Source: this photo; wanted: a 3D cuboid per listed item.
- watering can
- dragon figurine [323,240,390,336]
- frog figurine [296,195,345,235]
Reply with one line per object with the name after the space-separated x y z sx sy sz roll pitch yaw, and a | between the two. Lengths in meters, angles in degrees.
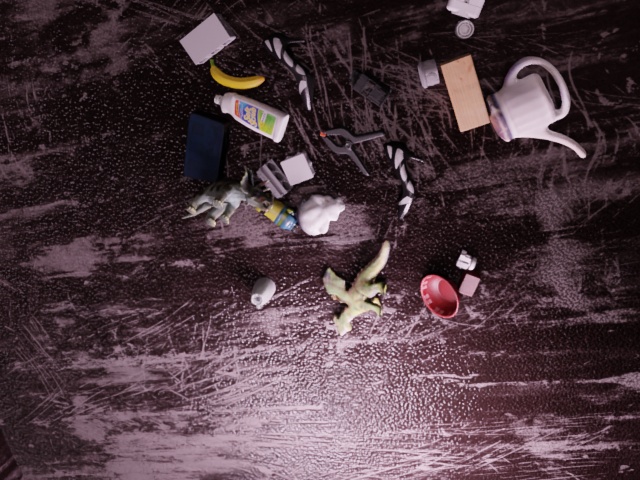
0.632 -0.360 1.521 0.223 0.106 0.345 -24 103 21 | watering can
0.121 0.165 1.839 0.243 0.124 0.404 10 111 17 | dragon figurine
0.005 -0.088 1.756 0.159 0.123 0.137 -7 90 27 | frog figurine
